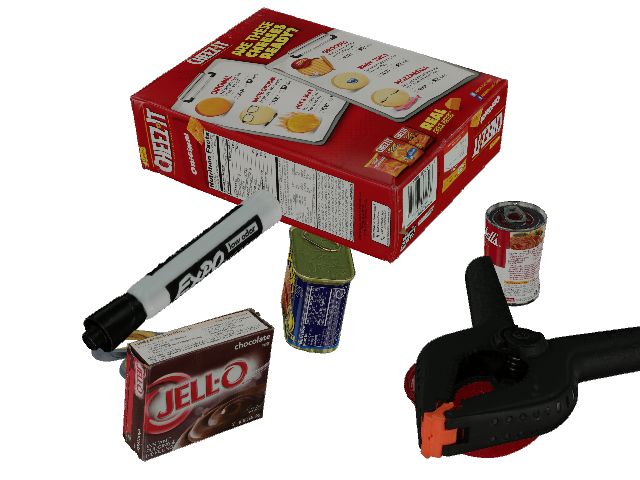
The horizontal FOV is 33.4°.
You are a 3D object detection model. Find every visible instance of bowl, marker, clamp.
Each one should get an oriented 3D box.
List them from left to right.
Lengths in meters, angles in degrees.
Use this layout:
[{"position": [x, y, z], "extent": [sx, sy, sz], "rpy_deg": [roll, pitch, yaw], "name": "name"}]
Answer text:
[{"position": [-0.063, 0.013, 0.499], "extent": [0.020, 0.020, 0.120], "rpy_deg": [0, 31, 47], "name": "marker"}, {"position": [0.164, 0.174, 1.093], "extent": [0.162, 0.055, 0.162], "rpy_deg": [2, 24, -1], "name": "bowl"}, {"position": [0.113, 0.067, 0.646], "extent": [0.165, 0.036, 0.209], "rpy_deg": [22, 32, 39], "name": "clamp"}]

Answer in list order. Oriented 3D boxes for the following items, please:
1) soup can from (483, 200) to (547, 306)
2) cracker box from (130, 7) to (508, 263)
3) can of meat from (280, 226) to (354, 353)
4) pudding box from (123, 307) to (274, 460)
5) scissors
[{"position": [0.220, 0.015, 1.215], "extent": [0.068, 0.102, 0.068], "rpy_deg": [-2, 30, 1], "name": "soup can"}, {"position": [0.001, -0.081, 0.760], "extent": [0.214, 0.072, 0.164], "rpy_deg": [21, 43, 26], "name": "cracker box"}, {"position": [-0.005, 0.045, 1.005], "extent": [0.057, 0.084, 0.102], "rpy_deg": [5, 30, -8], "name": "can of meat"}, {"position": [-0.094, 0.108, 0.815], "extent": [0.113, 0.090, 0.039], "rpy_deg": [-17, 39, -36], "name": "pudding box"}, {"position": [-0.144, 0.114, 1.155], "extent": [0.201, 0.016, 0.096], "rpy_deg": [-6, 29, -23], "name": "scissors"}]
